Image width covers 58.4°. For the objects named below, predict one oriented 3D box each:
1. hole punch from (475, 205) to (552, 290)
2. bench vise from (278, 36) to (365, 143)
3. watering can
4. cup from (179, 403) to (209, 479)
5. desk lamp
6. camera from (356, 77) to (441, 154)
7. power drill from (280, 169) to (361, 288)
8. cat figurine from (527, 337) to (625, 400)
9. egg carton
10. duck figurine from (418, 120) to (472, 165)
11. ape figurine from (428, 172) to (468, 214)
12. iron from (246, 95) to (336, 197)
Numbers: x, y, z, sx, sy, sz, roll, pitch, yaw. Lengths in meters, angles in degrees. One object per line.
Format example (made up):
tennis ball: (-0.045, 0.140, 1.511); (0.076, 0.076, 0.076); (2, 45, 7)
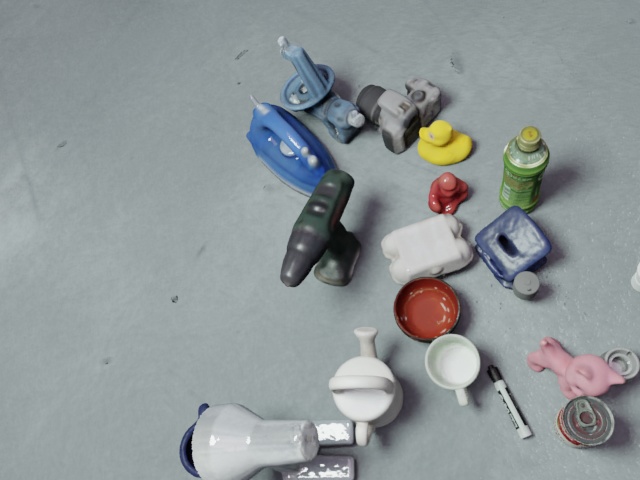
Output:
hole punch: (0.327, 0.013, 0.978); (0.101, 0.091, 0.108); (-32, 64, -1)
bench vise: (0.003, -0.303, 1.120); (0.206, 0.220, 0.121); (18, 73, 20)
watering can: (0.068, 0.226, 0.895); (0.101, 0.194, 0.172); (-21, 64, 5)
cup: (-0.177, 0.339, 0.963); (0.091, 0.095, 0.117); (-16, 65, 7)
desk lamp: (-0.063, 0.314, 0.879); (0.203, 0.214, 0.118); (-6, 66, 12)
camera: (0.148, -0.270, 1.137); (0.136, 0.101, 0.143); (39, 81, 25)
power drill: (0.009, 0.004, 0.995); (0.075, 0.209, 0.230); (13, 71, 19)
cat figurine: (0.387, 0.194, 0.872); (0.127, 0.118, 0.067); (38, 81, 25)
egg carton: (0.190, 0.018, 1.022); (0.150, 0.069, 0.107); (-20, 64, 5)
duck figurine: (0.236, -0.193, 1.091); (0.104, 0.086, 0.077); (6, 69, 16)
ape figurine: (0.232, -0.091, 1.045); (0.077, 0.092, 0.076); (-15, 65, 8)
iron: (-0.049, -0.182, 1.125); (0.119, 0.142, 0.257); (-42, 64, -6)
